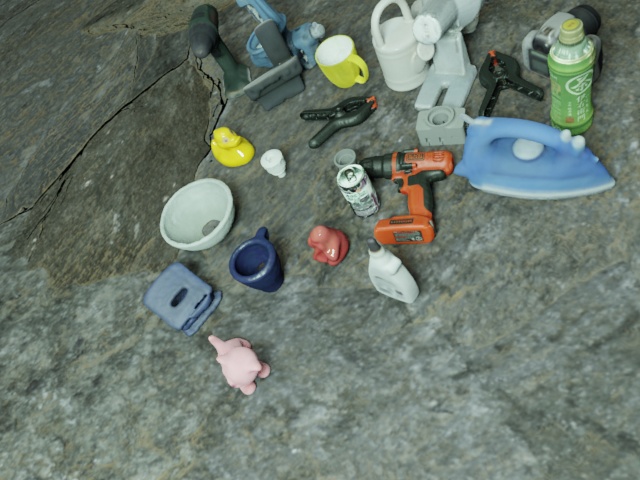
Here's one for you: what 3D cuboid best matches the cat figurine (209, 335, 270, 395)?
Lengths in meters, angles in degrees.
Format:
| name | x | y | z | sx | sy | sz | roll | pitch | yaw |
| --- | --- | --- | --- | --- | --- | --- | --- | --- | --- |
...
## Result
| name | x | y | z | sx | sy | sz | roll | pitch | yaw |
| --- | --- | --- | --- | --- | --- | --- | --- | --- | --- |
| cat figurine | -0.140 | 0.202 | 0.956 | 0.067 | 0.118 | 0.127 | -47 | 54 | -9 |

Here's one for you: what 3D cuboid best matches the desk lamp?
| name | x | y | z | sx | sy | sz | roll | pitch | yaw |
| --- | --- | --- | --- | --- | --- | --- | --- | --- | --- |
| desk lamp | 0.243 | -0.390 | 1.103 | 0.117 | 0.214 | 0.203 | 11 | 65 | 29 |

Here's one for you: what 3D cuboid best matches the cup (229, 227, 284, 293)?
| name | x | y | z | sx | sy | sz | roll | pitch | yaw |
| --- | --- | --- | --- | --- | --- | --- | --- | --- | --- |
| cup | -0.104 | 0.044 | 1.055 | 0.091 | 0.095 | 0.118 | 0 | 60 | 23 |

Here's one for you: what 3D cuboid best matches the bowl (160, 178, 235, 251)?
| name | x | y | z | sx | sy | sz | roll | pitch | yaw |
| --- | --- | --- | --- | --- | --- | --- | --- | --- | --- |
| bowl | -0.239 | -0.040 | 1.179 | 0.167 | 0.075 | 0.167 | -11 | 56 | 17 |

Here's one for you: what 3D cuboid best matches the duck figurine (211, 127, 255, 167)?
| name | x | y | z | sx | sy | sz | roll | pitch | yaw |
| --- | --- | --- | --- | --- | --- | --- | --- | --- | --- |
| duck figurine | -0.205 | -0.215 | 1.268 | 0.104 | 0.086 | 0.077 | 15 | 67 | 30 |

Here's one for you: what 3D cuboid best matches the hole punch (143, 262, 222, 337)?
| name | x | y | z | sx | sy | sz | roll | pitch | yaw |
| --- | --- | --- | --- | --- | --- | --- | --- | --- | --- |
| hole punch | -0.259 | 0.110 | 1.082 | 0.100 | 0.091 | 0.109 | 28 | 74 | 34 |

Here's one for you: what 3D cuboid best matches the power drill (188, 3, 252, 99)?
| name | x | y | z | sx | sy | sz | roll | pitch | yaw |
| --- | --- | --- | --- | --- | --- | --- | --- | --- | --- |
| power drill | -0.240 | -0.441 | 1.348 | 0.075 | 0.209 | 0.229 | -21 | 54 | 10 |

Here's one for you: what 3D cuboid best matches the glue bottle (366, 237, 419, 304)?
| name | x | y | z | sx | sy | sz | roll | pitch | yaw |
| --- | --- | --- | --- | --- | --- | --- | --- | --- | --- |
| glue bottle | 0.106 | 0.043 | 0.915 | 0.077 | 0.174 | 0.037 | 21 | 70 | 32 |

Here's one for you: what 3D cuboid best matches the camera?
| name | x | y | z | sx | sy | sz | roll | pitch | yaw |
| --- | --- | --- | --- | --- | --- | --- | --- | --- | --- |
| camera | 0.471 | -0.376 | 1.067 | 0.137 | 0.101 | 0.142 | -44 | 53 | -7 |

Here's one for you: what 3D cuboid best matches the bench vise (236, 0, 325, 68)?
| name | x | y | z | sx | sy | sz | roll | pitch | yaw |
| --- | --- | --- | --- | --- | --- | --- | --- | --- | --- |
| bench vise | -0.097 | -0.499 | 1.316 | 0.207 | 0.220 | 0.121 | -13 | 56 | 16 |

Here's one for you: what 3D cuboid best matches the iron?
| name | x | y | z | sx | sy | sz | roll | pitch | yaw |
| --- | --- | --- | --- | --- | --- | --- | --- | --- | --- |
| iron | 0.353 | -0.151 | 0.950 | 0.257 | 0.142 | 0.119 | 13 | 66 | 29 |

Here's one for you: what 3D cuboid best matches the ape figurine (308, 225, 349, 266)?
| name | x | y | z | sx | sy | sz | roll | pitch | yaw |
| --- | --- | --- | --- | --- | --- | --- | --- | --- | --- |
| ape figurine | 0.009 | 0.004 | 1.033 | 0.076 | 0.092 | 0.077 | -29 | 53 | 4 |

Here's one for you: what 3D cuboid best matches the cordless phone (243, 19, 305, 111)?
| name | x | y | z | sx | sy | sz | roll | pitch | yaw |
| --- | --- | --- | --- | --- | --- | --- | --- | --- | --- |
| cordless phone | -0.124 | -0.398 | 1.286 | 0.147 | 0.186 | 0.094 | -34 | 52 | 1 |

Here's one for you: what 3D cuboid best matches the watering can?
| name | x | y | z | sx | sy | sz | roll | pitch | yaw |
| --- | --- | --- | --- | --- | --- | --- | --- | --- | --- |
| watering can | 0.163 | -0.404 | 1.159 | 0.172 | 0.195 | 0.101 | 18 | 68 | 31 |

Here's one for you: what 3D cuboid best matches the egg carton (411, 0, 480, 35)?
| name | x | y | z | sx | sy | sz | roll | pitch | yaw |
| --- | --- | --- | --- | --- | --- | --- | --- | --- | --- |
| egg carton | 0.268 | -0.489 | 1.246 | 0.107 | 0.070 | 0.150 | -38 | 53 | -3 |
